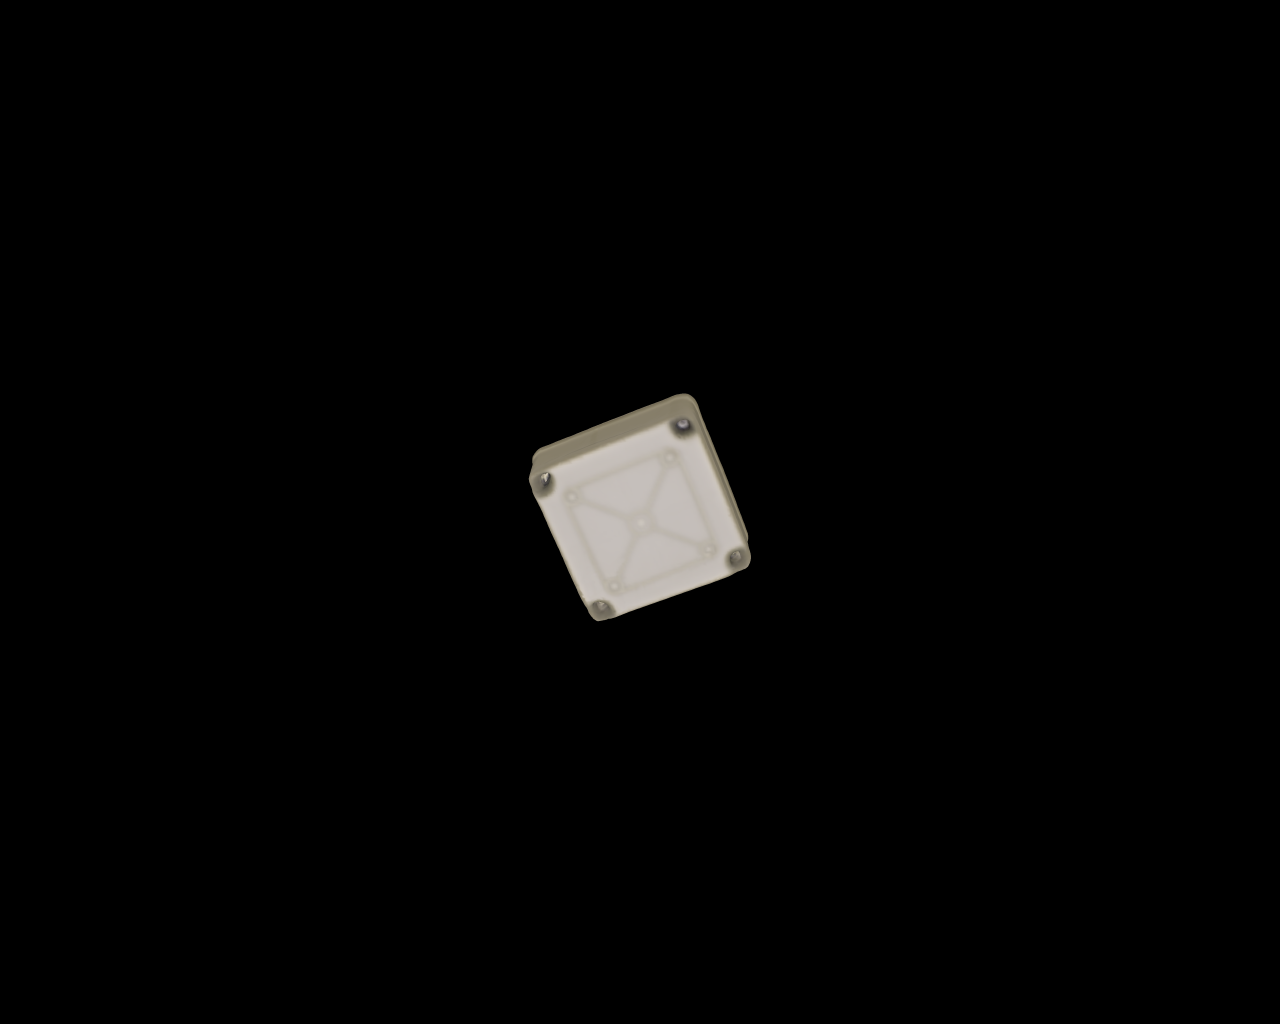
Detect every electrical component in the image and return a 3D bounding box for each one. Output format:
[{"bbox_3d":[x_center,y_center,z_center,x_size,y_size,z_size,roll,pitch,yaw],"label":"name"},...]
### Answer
[{"bbox_3d":[0.001,-0.003,0.650,0.109,0.108,0.056,-21,18,7],"label":"electrical component"}]
